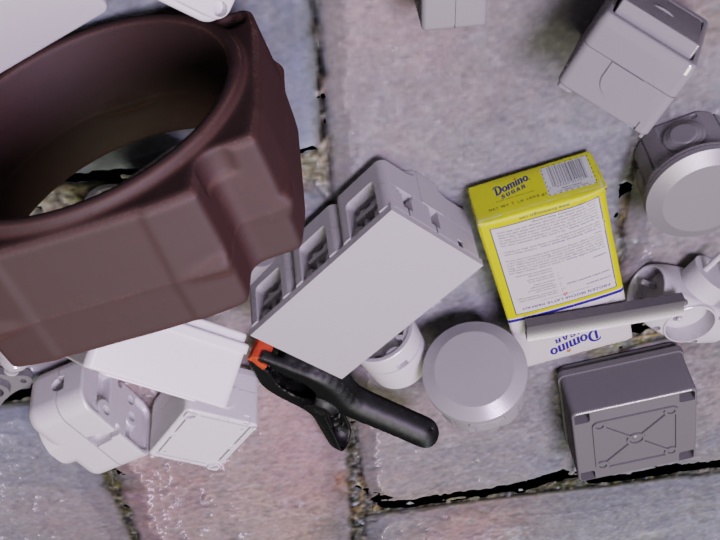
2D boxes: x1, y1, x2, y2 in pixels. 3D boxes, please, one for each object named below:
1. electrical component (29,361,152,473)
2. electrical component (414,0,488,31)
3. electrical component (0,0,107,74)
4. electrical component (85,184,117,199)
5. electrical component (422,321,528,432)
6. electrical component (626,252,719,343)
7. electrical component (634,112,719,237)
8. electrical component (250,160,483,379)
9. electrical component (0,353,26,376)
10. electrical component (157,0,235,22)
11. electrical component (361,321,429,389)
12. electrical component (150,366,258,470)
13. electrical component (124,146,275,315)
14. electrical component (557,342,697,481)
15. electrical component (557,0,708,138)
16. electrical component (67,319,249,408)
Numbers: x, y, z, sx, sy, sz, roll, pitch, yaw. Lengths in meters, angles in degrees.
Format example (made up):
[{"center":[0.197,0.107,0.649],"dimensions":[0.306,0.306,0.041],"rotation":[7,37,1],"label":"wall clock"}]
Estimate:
[{"center":[-0.219,0.119,0.866],"dimensions":[0.059,0.053,0.095],"rotation":[-23,134,14],"label":"electrical component"},{"center":[0.069,-0.185,0.607],"dimensions":[0.076,0.047,0.083],"rotation":[-6,136,-3],"label":"electrical component"},{"center":[-0.198,-0.166,0.584],"dimensions":[0.100,0.048,0.099],"rotation":[-25,133,16],"label":"electrical component"},{"center":[-0.167,-0.023,0.731],"dimensions":[0.055,0.055,0.047],"rotation":[15,135,-22],"label":"electrical component"},{"center":[0.091,0.085,0.835],"dimensions":[0.080,0.080,0.051],"rotation":[-14,154,6],"label":"electrical component"},{"center":[0.264,0.016,0.843],"dimensions":[0.077,0.044,0.079],"rotation":[19,129,-25],"label":"electrical component"},{"center":[0.233,-0.066,0.751],"dimensions":[0.080,0.051,0.080],"rotation":[-4,136,-4],"label":"electrical component"},{"center":[0.000,0.000,0.774],"dimensions":[0.089,0.061,0.150],"rotation":[29,125,-32],"label":"electrical component"},{"center":[-0.253,0.051,0.801],"dimensions":[0.040,0.040,0.078],"rotation":[12,132,-20],"label":"electrical component"},{"center":[-0.108,-0.183,0.542],"dimensions":[0.113,0.057,0.078],"rotation":[19,102,-40],"label":"electrical component"},{"center":[0.024,0.061,0.846],"dimensions":[0.055,0.055,0.047],"rotation":[-21,138,12],"label":"electrical component"},{"center":[-0.130,0.117,0.878],"dimensions":[0.062,0.061,0.096],"rotation":[17,138,-25],"label":"electrical component"},{"center":[-0.101,-0.031,0.698],"dimensions":[0.060,0.108,0.108],"rotation":[-38,129,19],"label":"electrical component"},{"center":[0.234,0.125,0.941],"dimensions":[0.109,0.056,0.108],"rotation":[-13,136,4],"label":"electrical component"},{"center":[0.168,-0.136,0.645],"dimensions":[0.062,0.096,0.061],"rotation":[32,128,1],"label":"electrical component"},{"center":[-0.152,0.053,0.769],"dimensions":[0.109,0.056,0.109],"rotation":[21,173,-27],"label":"electrical component"}]
